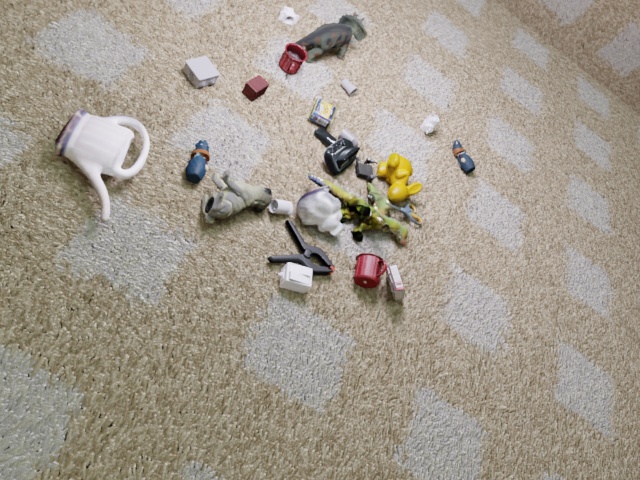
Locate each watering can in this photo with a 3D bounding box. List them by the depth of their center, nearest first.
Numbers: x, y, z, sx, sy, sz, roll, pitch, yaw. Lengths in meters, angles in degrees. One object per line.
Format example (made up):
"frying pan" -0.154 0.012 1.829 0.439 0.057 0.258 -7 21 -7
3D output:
"watering can" -0.594 -0.221 1.377 0.223 0.102 0.356 22 52 -15

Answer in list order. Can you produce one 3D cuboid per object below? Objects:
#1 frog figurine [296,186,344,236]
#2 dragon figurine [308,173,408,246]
"frog figurine" 0.005 -0.082 1.633 0.138 0.122 0.160 -25 83 -5
"dragon figurine" 0.152 -0.124 1.771 0.410 0.120 0.247 45 33 0
